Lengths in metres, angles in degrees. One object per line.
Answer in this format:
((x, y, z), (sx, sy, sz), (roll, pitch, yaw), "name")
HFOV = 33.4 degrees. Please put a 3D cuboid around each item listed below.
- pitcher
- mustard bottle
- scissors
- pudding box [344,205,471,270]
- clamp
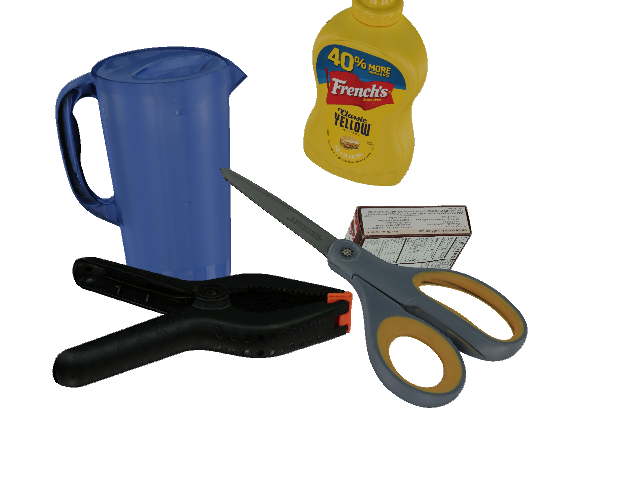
((-0.161, -0.066, 1.074), (0.149, 0.243, 0.144), (11, 27, 26), "pitcher")
((0.040, -0.137, 0.893), (0.096, 0.192, 0.058), (22, 46, 15), "mustard bottle")
((0.013, 0.026, 0.585), (0.202, 0.096, 0.016), (23, -40, 12), "scissors")
((0.082, 0.002, 1.049), (0.113, 0.039, 0.090), (-3, -30, -13), "pudding box")
((-0.084, 0.048, 0.758), (0.209, 0.036, 0.165), (-3, 25, -14), "clamp")
